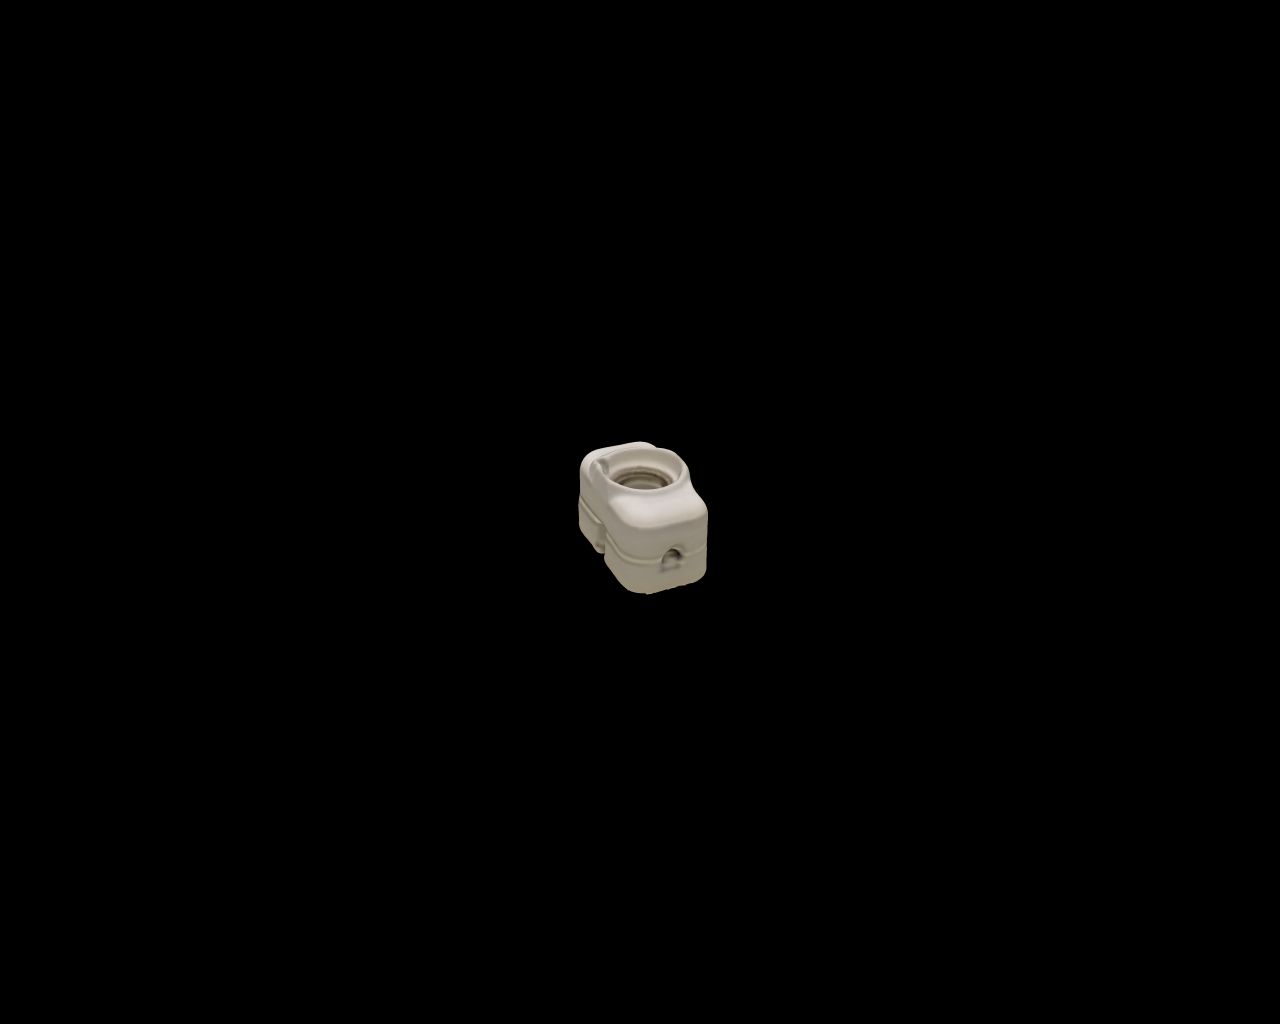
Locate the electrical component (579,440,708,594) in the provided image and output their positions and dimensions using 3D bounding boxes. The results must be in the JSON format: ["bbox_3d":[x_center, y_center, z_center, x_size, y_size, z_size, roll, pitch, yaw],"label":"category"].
[{"bbox_3d":[0.001,-0.003,0.650,0.054,0.059,0.095,-12,33,-19],"label":"electrical component"}]
